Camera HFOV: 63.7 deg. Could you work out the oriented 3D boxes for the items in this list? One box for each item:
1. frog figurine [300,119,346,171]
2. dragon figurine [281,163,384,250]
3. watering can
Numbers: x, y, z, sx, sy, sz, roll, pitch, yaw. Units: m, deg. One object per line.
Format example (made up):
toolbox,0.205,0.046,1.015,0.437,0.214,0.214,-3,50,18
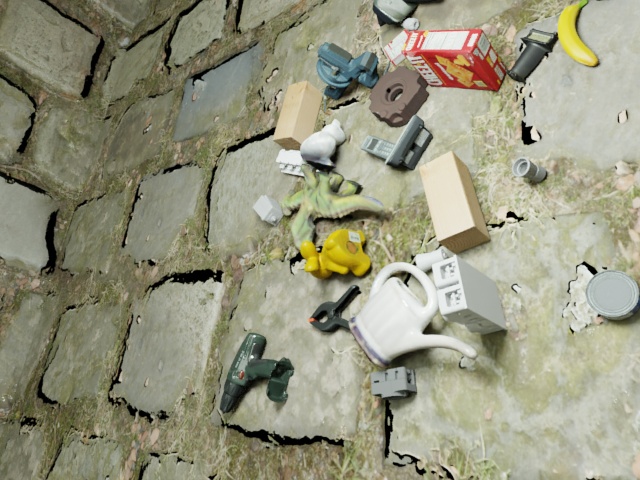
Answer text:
frog figurine,0.012,-0.295,1.537,0.122,0.161,0.136,17,-9,-5
dragon figurine,0.004,-0.073,1.460,0.121,0.240,0.416,14,16,-37
watering can,0.183,0.190,1.125,0.103,0.222,0.354,33,15,-32
